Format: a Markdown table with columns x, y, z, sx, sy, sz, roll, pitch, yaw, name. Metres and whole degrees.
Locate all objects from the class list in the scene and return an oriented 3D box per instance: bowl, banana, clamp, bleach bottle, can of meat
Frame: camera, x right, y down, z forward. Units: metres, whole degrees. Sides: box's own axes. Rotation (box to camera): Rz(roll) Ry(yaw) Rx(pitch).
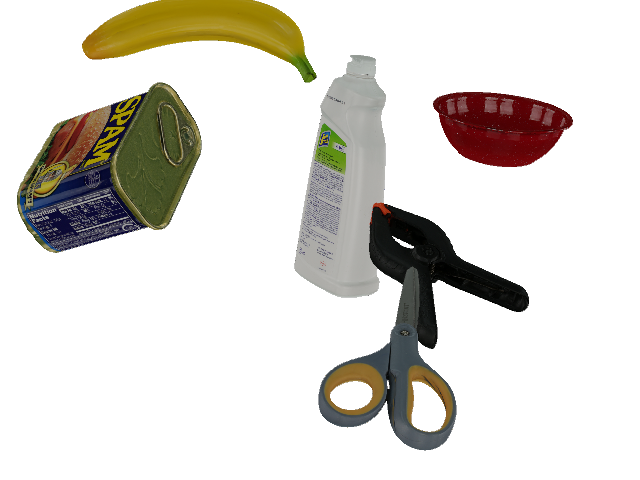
| x | y | z | sx | sy | sz | roll | pitch | yaw | name |
| --- | --- | --- | --- | --- | --- | --- | --- | --- | --- |
| 0.208 | -0.126 | 1.242 | 0.162 | 0.055 | 0.162 | 4 | 23 | -2 | bowl |
| -0.099 | -0.177 | 0.903 | 0.198 | 0.069 | 0.037 | 5 | -34 | 0 | banana |
| 0.108 | 0.024 | 0.981 | 0.120 | 0.039 | 0.171 | -7 | 46 | -27 | clamp |
| 0.032 | -0.072 | 1.155 | 0.067 | 0.251 | 0.103 | -7 | 23 | -39 | bleach bottle |
| -0.133 | -0.044 | 0.671 | 0.084 | 0.057 | 0.102 | -14 | 37 | 27 | can of meat |

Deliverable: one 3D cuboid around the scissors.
| x | y | z | sx | sy | sz | roll | pitch | yaw | name |
| --- | --- | --- | --- | --- | --- | --- | --- | --- | --- |
| 0.039 | 0.072 | 0.730 | 0.096 | 0.016 | 0.202 | 1 | 30 | -9 | scissors |
